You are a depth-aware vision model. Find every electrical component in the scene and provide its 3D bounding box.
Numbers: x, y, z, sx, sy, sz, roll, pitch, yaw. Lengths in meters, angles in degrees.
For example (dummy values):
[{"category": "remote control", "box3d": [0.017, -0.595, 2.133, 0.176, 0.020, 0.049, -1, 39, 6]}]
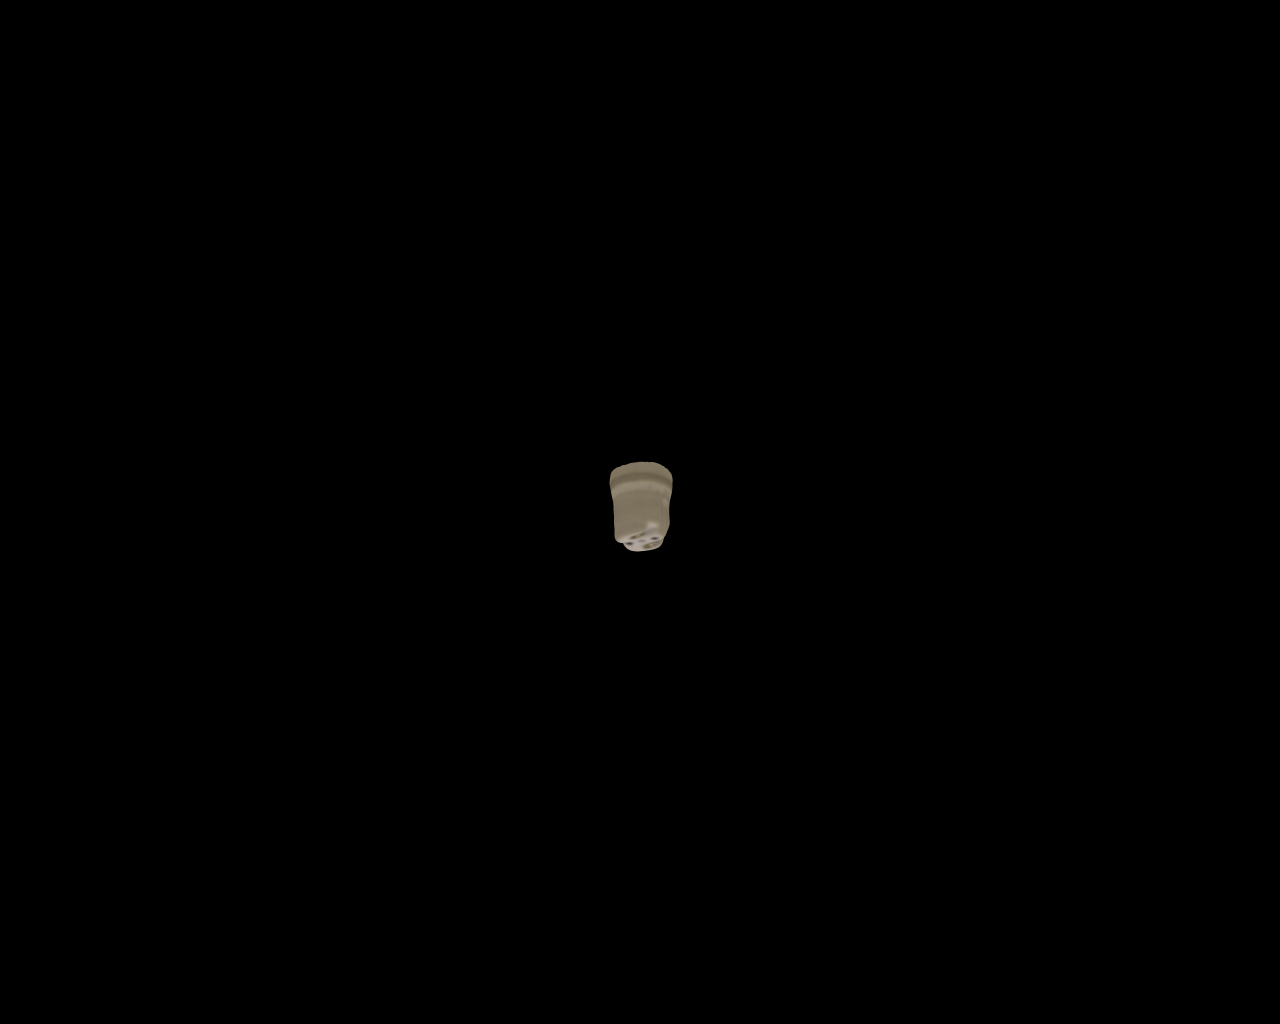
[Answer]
[{"category": "electrical component", "box3d": [0.001, -0.003, 0.650, 0.040, 0.046, 0.040, 0, -22, 0]}]
